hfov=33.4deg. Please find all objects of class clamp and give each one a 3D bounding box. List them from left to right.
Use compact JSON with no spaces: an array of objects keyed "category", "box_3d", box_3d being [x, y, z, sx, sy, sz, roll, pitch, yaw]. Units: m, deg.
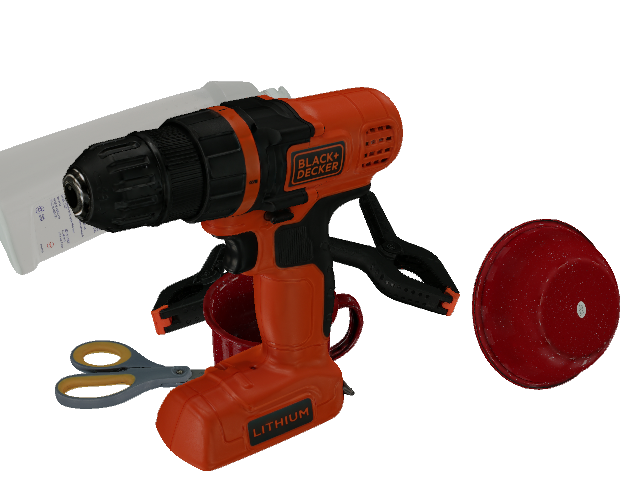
[{"category":"clamp","box_3d":[-0.108,0.050,1.154,0.120,0.039,0.171,-5,26,35]},{"category":"clamp","box_3d":[0.068,0.021,1.249,0.164,0.036,0.210,-22,51,-39]}]

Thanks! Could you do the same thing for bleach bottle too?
[{"category":"bleach bottle","box_3d":[-0.137,-0.063,0.847,0.250,0.068,0.103,-23,-29,-19]}]

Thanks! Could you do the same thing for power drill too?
[{"category":"power drill","box_3d":[-0.041,0.021,0.535,0.184,0.188,0.057,-16,35,-36]}]

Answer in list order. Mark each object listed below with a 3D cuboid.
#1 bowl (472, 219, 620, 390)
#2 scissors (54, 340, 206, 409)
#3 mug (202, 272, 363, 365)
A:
[{"category":"bowl","box_3d":[0.221,0.061,0.982,0.161,0.162,0.055,0,2,-26]},{"category":"scissors","box_3d":[-0.138,0.112,0.960,0.201,0.016,0.096,-8,32,-18]},{"category":"mug","box_3d":[-0.024,0.072,0.756,0.117,0.081,0.093,-16,39,-22]}]
